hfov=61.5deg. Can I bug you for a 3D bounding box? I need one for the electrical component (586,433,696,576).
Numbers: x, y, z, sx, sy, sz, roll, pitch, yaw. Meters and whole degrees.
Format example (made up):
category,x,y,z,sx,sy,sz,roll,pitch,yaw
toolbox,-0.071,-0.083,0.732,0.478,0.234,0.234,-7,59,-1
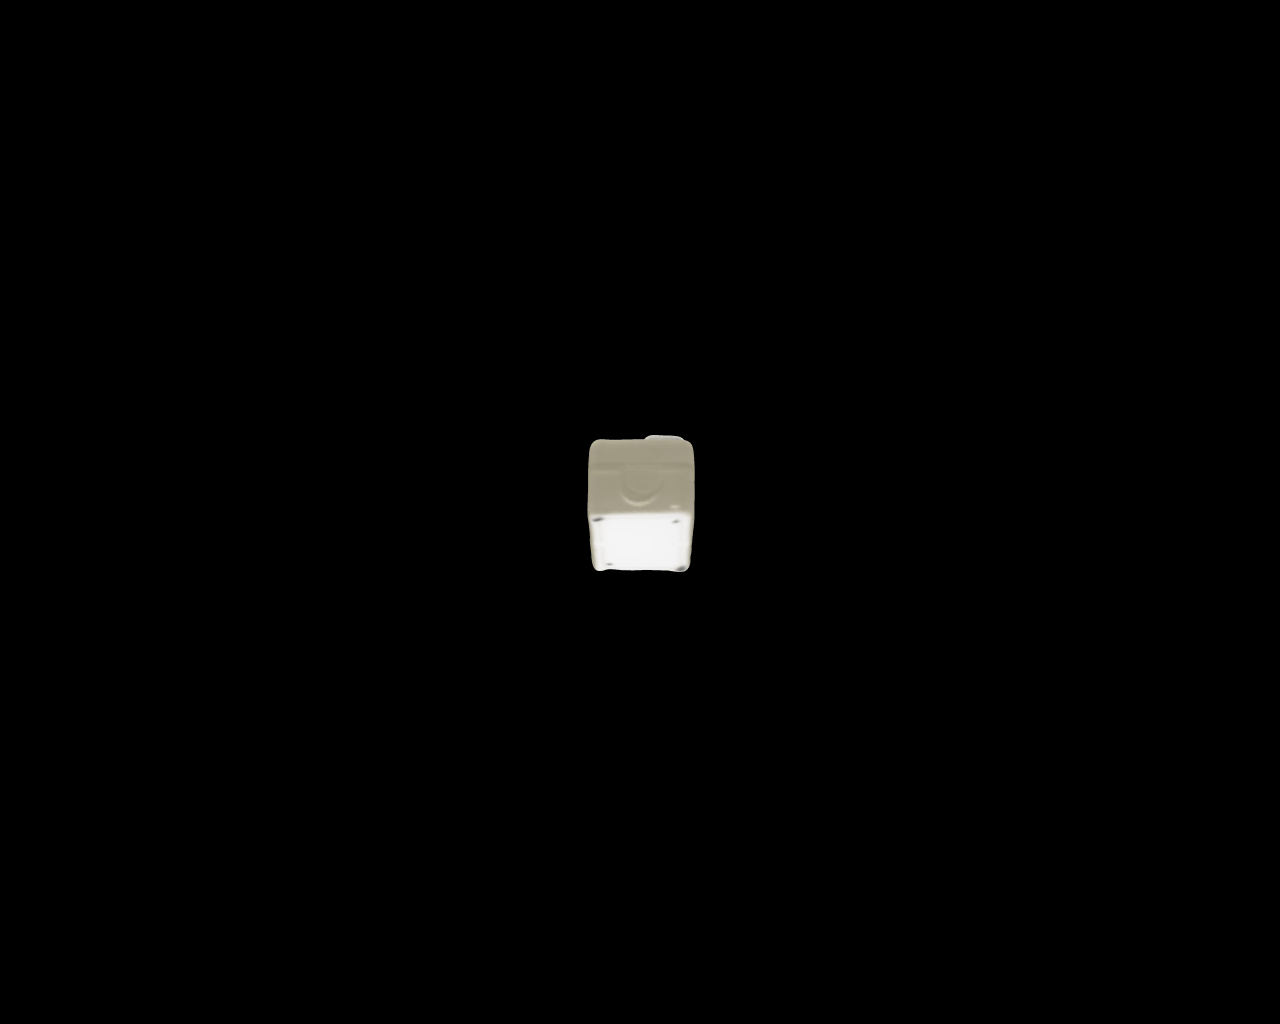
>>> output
category,x,y,z,sx,sy,sz,roll,pitch,yaw
electrical component,0.001,-0.003,0.650,0.062,0.061,0.096,0,-28,0
